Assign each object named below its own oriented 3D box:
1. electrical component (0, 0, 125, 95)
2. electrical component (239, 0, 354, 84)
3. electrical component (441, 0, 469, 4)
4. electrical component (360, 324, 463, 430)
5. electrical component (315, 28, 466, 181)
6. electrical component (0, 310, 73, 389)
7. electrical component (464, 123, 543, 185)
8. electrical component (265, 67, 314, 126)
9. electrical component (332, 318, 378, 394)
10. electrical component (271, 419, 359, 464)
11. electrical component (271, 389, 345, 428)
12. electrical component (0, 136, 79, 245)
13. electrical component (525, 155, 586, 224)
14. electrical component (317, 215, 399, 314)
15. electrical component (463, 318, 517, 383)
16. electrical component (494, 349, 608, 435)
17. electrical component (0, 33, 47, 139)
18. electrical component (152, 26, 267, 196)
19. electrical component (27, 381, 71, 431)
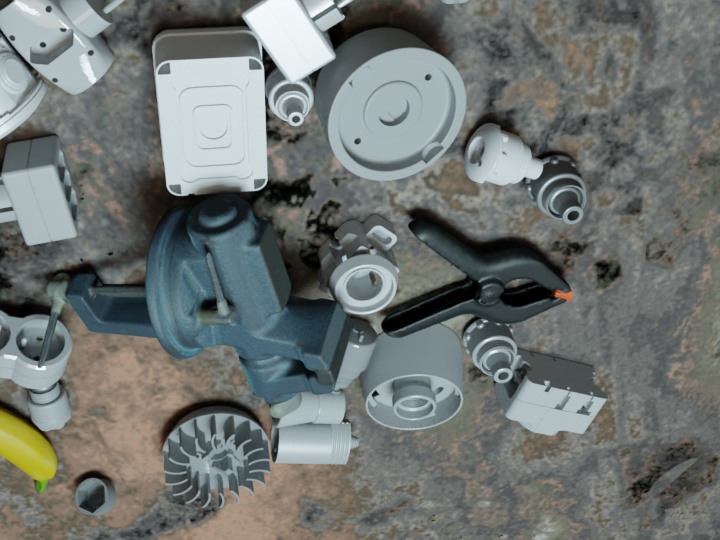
[{"bbox_3d":[-0.197,-0.173,0.740,0.079,0.043,0.077,-33,126,13],"label":"electrical component"},{"bbox_3d":[-0.036,-0.184,0.762,0.077,0.047,0.065,-30,127,11],"label":"electrical component"},{"bbox_3d":[0.065,-0.222,0.763,0.035,0.035,0.061,-18,126,2],"label":"electrical component"},{"bbox_3d":[0.049,0.102,1.000,0.099,0.064,0.099,-2,139,-2],"label":"electrical component"},{"bbox_3d":[0.018,-0.128,0.804,0.108,0.060,0.108,-12,129,-16],"label":"electrical component"},{"bbox_3d":[-0.315,0.069,0.893,0.138,0.052,0.073,10,145,-19],"label":"electrical component"},{"bbox_3d":[0.119,-0.089,0.869,0.062,0.048,0.048,13,123,-28],"label":"electrical component"},{"bbox_3d":[-0.051,-0.126,0.794,0.035,0.061,0.035,-6,127,-8],"label":"electrical component"},{"bbox_3d":[-0.012,0.079,0.970,0.040,0.040,0.078,9,124,-18],"label":"electrical component"},{"bbox_3d":[-0.041,0.163,1.024,0.081,0.043,0.043,4,125,-15],"label":"electrical component"},{"bbox_3d":[-0.046,0.125,0.997,0.065,0.044,0.044,4,125,-20],"label":"electrical component"},{"bbox_3d":[-0.259,-0.057,0.812,0.077,0.047,0.065,-11,128,-4],"label":"electrical component"},{"bbox_3d":[0.166,-0.062,0.887,0.048,0.062,0.048,-6,127,-7],"label":"electrical component"},{"bbox_3d":[0.000,0.000,0.902,0.058,0.057,0.078,32,115,-30],"label":"electrical component"},{"bbox_3d":[0.123,0.076,0.981,0.048,0.062,0.048,-5,127,-7],"label":"electrical component"},{"bbox_3d":[0.181,0.120,1.034,0.089,0.050,0.055,14,122,-21],"label":"electrical component"},{"bbox_3d":[-0.262,-0.122,0.743,0.080,0.080,0.051,-28,122,9],"label":"electrical component"},{"bbox_3d":[-0.109,-0.118,0.791,0.078,0.057,0.113,-5,127,-8],"label":"electrical component"},{"bbox_3d":[-0.275,0.109,0.942,0.035,0.035,0.061,-8,125,-6],"label":"electrical component"}]
